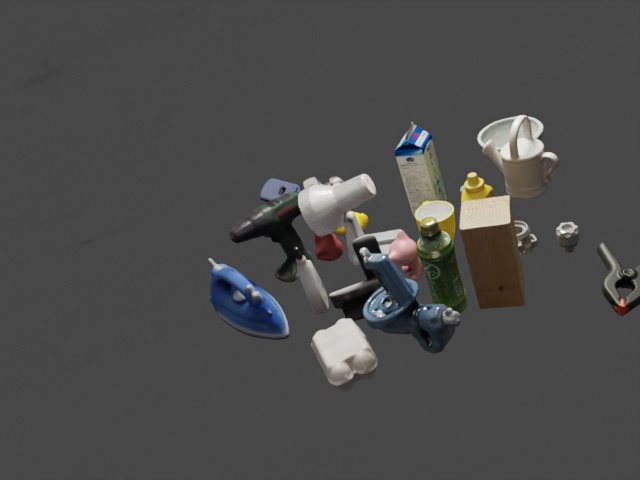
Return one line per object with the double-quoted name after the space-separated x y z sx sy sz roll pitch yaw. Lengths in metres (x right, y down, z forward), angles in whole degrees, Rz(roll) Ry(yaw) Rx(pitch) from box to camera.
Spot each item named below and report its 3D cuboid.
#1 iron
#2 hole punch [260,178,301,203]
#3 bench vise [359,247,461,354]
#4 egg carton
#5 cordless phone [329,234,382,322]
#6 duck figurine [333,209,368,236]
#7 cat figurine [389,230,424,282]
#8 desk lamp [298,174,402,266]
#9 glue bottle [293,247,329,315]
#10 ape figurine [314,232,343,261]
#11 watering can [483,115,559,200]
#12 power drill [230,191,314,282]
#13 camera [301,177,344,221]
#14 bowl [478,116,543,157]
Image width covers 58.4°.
-0.171 0.128 1.315 0.119 0.142 0.257 -40 37 -24 "iron"
-0.111 -0.130 1.685 0.100 0.091 0.109 -6 37 24 "hole punch"
0.164 0.102 1.086 0.206 0.220 0.121 -4 38 26 "bench vise"
0.048 0.222 1.122 0.107 0.069 0.150 -27 34 -6 "egg carton"
0.079 0.072 1.209 0.147 0.185 0.094 -21 34 2 "cordless phone"
0.070 -0.065 1.495 0.104 0.086 0.077 -1 39 29 "duck figurine"
0.207 0.025 1.261 0.128 0.118 0.067 -24 34 -3 "cat figurine"
0.074 -0.051 1.357 0.203 0.214 0.118 -11 35 16 "desk lamp"
-0.025 0.082 1.266 0.037 0.173 0.078 -18 34 8 "glue bottle"
0.013 0.005 1.424 0.075 0.092 0.078 18 51 44 "ape figurine"
0.470 -0.201 1.353 0.172 0.194 0.101 -4 38 26 "watering can"
-0.100 -0.003 1.396 0.075 0.209 0.230 13 47 41 "power drill"
0.001 -0.138 1.623 0.143 0.101 0.136 -22 34 1 "camera"
0.507 -0.256 1.517 0.167 0.075 0.167 -15 34 11 "bowl"
